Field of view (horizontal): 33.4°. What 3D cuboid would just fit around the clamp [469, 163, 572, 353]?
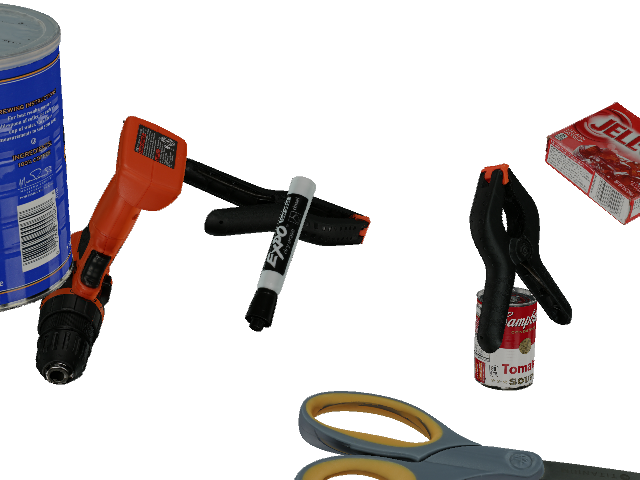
[{"bbox_3d":[0.171,0.019,0.987,0.120,0.171,0.039,-26,8,-42],"label":"clamp"}]

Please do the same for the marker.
[{"bbox_3d":[-0.028,0.009,0.755,0.020,0.121,0.020,14,-27,7],"label":"marker"}]

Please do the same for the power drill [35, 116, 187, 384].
[{"bbox_3d":[-0.176,0.005,0.873,0.057,0.188,0.184,25,28,-20],"label":"power drill"}]

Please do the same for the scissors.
[{"bbox_3d":[0.075,0.111,0.470,0.202,0.016,0.096,14,31,22],"label":"scissors"}]

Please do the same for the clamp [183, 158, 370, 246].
[{"bbox_3d":[-0.043,-0.026,1.089,0.209,0.036,0.164,14,20,-18],"label":"clamp"}]

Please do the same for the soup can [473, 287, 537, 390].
[{"bbox_3d":[0.208,0.110,1.204,0.068,0.102,0.068,0,14,0],"label":"soup can"}]

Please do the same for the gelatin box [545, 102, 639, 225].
[{"bbox_3d":[0.225,-0.060,0.801,0.073,0.030,0.089,-26,51,-22],"label":"gelatin box"}]

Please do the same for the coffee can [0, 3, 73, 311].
[{"bbox_3d":[-0.188,-0.046,0.573,0.103,0.140,0.103,3,28,-2],"label":"coffee can"}]
